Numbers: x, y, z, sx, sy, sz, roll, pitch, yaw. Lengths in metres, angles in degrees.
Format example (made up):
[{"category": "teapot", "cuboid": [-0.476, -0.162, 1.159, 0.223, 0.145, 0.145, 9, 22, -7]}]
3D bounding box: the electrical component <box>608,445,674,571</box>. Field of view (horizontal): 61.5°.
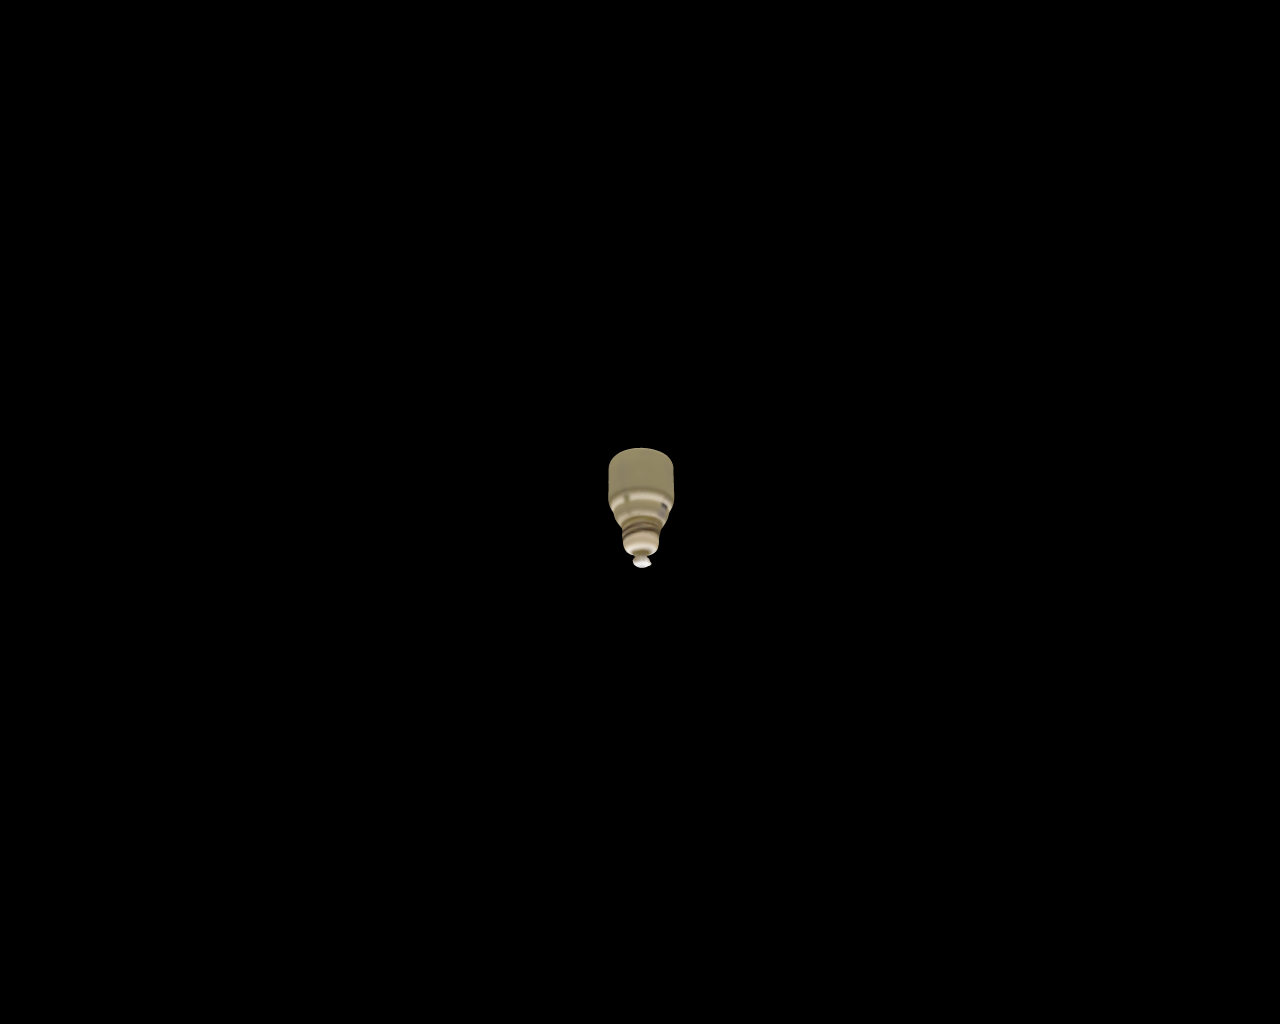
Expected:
[{"category": "electrical component", "cuboid": [0.001, -0.003, 0.650, 0.040, 0.078, 0.040, 0, -27, 0]}]
